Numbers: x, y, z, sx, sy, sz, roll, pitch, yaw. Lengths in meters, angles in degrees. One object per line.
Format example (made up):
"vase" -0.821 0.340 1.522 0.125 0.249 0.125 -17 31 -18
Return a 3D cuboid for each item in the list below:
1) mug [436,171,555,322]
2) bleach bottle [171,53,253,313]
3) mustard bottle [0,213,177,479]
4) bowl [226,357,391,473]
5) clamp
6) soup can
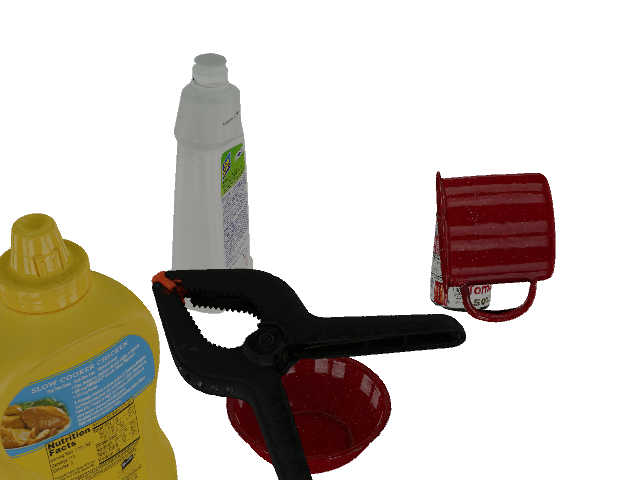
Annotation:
"mug" 0.131 0.003 0.799 0.081 0.117 0.093 -4 -18 5
"bleach bottle" -0.101 -0.057 1.001 0.068 0.251 0.102 12 35 10
"mustard bottle" -0.120 0.071 0.503 0.096 0.192 0.058 -26 42 -31
"bowl" -0.011 0.179 1.056 0.162 0.055 0.162 0 33 0
"clamp" -0.022 0.069 0.699 0.210 0.164 0.036 35 -23 29
"soup can" 0.157 0.020 1.177 0.068 0.102 0.068 2 15 -1
